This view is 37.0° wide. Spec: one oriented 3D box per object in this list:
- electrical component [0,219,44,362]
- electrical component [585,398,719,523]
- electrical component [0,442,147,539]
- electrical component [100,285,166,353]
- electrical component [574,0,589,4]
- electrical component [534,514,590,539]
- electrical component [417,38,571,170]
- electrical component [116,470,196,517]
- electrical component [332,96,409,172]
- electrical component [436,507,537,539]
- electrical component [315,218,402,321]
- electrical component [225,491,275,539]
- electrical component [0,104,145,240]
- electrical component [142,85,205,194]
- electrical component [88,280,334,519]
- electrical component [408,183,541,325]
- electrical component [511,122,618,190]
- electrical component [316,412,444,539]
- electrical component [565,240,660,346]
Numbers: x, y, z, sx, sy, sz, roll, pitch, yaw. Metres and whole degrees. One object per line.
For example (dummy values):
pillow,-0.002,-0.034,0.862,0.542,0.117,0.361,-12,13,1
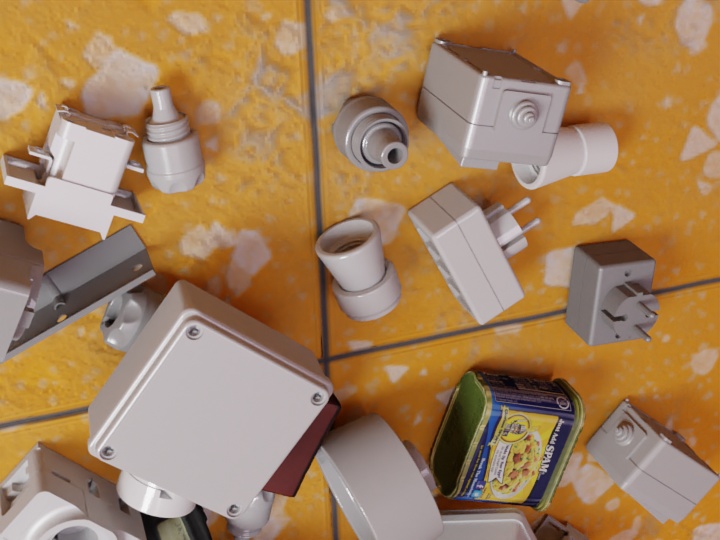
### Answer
electrical component,-0.215,0.007,0.607,0.056,0.089,0.050,18,108,-27
electrical component,0.229,0.154,0.865,0.096,0.061,0.061,33,101,-31
electrical component,-0.225,0.205,0.719,0.150,0.061,0.089,-47,122,7
electrical component,-0.129,0.037,0.682,0.062,0.043,0.043,26,104,-31
electrical component,0.144,-0.200,0.665,0.055,0.045,0.045,-45,122,5
electrical component,0.175,0.245,0.882,0.081,0.064,0.042,35,101,12
electrical component,0.082,-0.098,0.662,0.062,0.096,0.061,3,114,-21
electrical component,-0.131,0.131,0.723,0.055,0.055,0.047,12,107,-25
electrical component,0.010,-0.081,0.664,0.043,0.062,0.043,-9,118,-18
electrical component,0.087,0.239,0.829,0.109,0.056,0.108,-9,127,28
electrical component,0.000,0.000,0.711,0.045,0.045,0.055,-26,122,-7
electrical component,-0.082,0.176,0.775,0.035,0.035,0.061,2,117,-22
electrical component,-0.162,-0.059,0.623,0.081,0.042,0.063,16,105,-27
electrical component,-0.112,-0.078,0.636,0.035,0.035,0.061,-14,117,-14
electrical component,-0.092,0.080,0.654,0.109,0.056,0.108,32,101,-26
electrical component,0.088,-0.021,0.733,0.076,0.047,0.083,-33,122,-3
electrical component,0.141,-0.080,0.727,0.065,0.044,0.044,-9,118,-22
electrical component,0.018,0.152,0.761,0.060,0.108,0.108,-28,122,-13
electrical component,0.190,0.025,0.776,0.047,0.076,0.065,-7,117,-17
